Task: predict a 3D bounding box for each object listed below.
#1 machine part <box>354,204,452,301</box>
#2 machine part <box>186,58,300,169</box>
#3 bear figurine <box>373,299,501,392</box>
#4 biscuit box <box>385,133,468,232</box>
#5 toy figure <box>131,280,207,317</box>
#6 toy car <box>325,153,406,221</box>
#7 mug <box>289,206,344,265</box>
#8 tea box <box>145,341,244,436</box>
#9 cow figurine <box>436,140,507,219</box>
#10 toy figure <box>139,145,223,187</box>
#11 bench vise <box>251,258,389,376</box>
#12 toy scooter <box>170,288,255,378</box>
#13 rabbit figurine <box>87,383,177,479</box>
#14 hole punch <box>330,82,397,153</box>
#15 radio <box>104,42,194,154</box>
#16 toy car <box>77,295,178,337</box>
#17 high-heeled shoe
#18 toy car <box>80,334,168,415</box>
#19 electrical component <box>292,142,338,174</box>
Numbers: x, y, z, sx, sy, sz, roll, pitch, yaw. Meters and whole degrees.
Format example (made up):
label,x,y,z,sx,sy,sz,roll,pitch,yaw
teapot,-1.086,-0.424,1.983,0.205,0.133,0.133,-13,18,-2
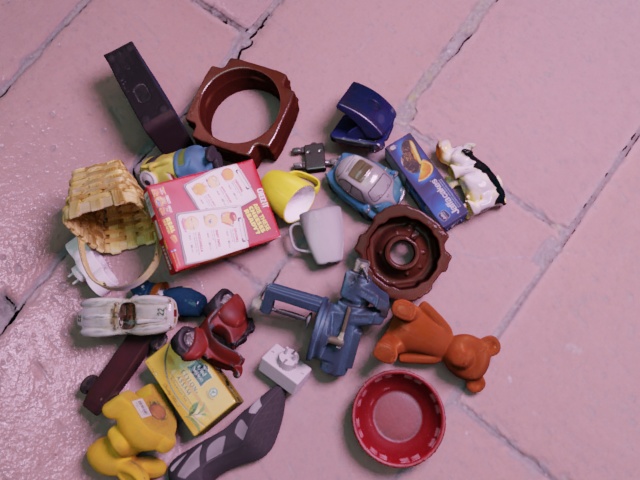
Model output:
label,x,y,z,sx,sy,sz,roll,pitch,yaw
machine part,0.154,0.023,1.005,0.179,0.056,0.179,0,90,5
machine part,-0.159,-0.262,1.127,0.201,0.087,0.201,20,79,12
bear figurine,0.209,0.189,0.940,0.196,0.132,0.120,27,96,18
biscuit box,0.206,-0.110,1.054,0.063,0.059,0.203,-32,74,-3
toy figure,-0.299,0.115,1.053,0.155,0.064,0.057,11,114,14
toy car,0.088,-0.116,1.049,0.162,0.103,0.109,38,81,13
mug,-0.002,-0.003,1.040,0.110,0.081,0.107,-13,83,0
tea box,-0.233,0.263,0.999,0.098,0.068,0.170,-41,73,-5
cow figurine,0.295,-0.130,1.045,0.098,0.068,0.167,-21,77,-5
toy figure,-0.284,-0.146,1.100,0.180,0.089,0.082,-15,112,17
bench vise,-0.003,0.124,0.963,0.241,0.129,0.223,16,111,6
toy scooter,-0.175,0.177,0.986,0.135,0.184,0.075,40,127,0
rabbit figurine,-0.342,0.368,0.976,0.173,0.122,0.162,-39,83,10
hole punch,0.090,-0.246,1.069,0.116,0.092,0.142,15,41,12
radio,-0.362,-0.296,1.135,0.073,0.131,0.230,-32,74,-5
toy car,-0.363,0.142,1.003,0.202,0.056,0.073,-4,81,10
high-heeled shoe,-0.168,0.355,0.982,0.145,0.086,0.249,10,53,41
toy car,-0.374,0.237,1.030,0.089,0.053,0.202,26,75,18
electrical component,-0.010,-0.172,1.116,0.094,0.021,0.063,-5,74,6
